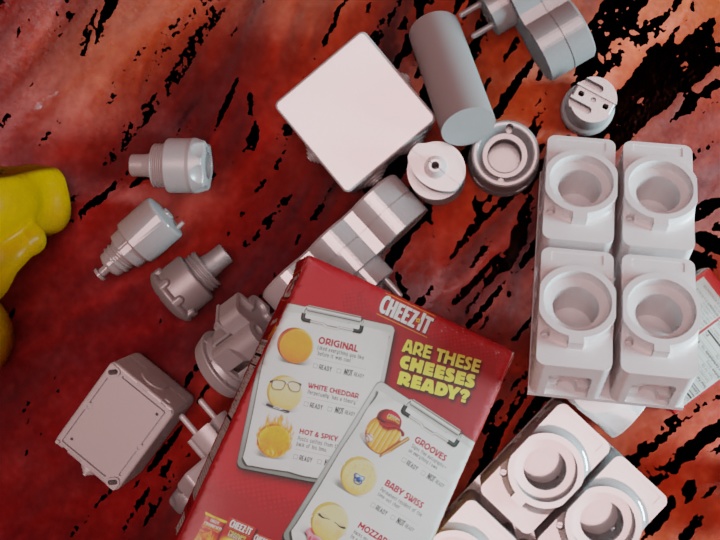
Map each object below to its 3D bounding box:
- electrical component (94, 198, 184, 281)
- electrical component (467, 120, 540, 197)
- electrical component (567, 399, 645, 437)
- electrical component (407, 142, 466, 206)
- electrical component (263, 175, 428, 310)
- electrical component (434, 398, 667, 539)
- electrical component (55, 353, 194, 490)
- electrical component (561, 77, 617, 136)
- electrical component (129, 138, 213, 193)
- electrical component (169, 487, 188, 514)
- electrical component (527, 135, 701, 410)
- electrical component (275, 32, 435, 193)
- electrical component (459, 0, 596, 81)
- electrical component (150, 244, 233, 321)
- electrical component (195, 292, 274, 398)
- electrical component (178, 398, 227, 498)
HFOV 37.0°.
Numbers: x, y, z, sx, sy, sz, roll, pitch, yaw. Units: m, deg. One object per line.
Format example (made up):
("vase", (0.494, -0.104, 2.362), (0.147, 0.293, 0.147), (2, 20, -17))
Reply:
("electrical component", (-0.176, -0.021, 0.843), (0.078, 0.040, 0.040), (-41, 85, 3))
("electrical component", (0.109, -0.085, 0.814), (0.055, 0.047, 0.055), (0, 89, 5))
("electrical component", (0.171, 0.084, 0.787), (0.077, 0.079, 0.043), (41, 94, 5))
("electrical component", (0.057, -0.073, 0.801), (0.043, 0.081, 0.043), (0, 88, 5))
("electrical component", (0.000, 0.000, 0.819), (0.138, 0.052, 0.073), (-43, 85, 3))
("electrical component", (0.123, 0.198, 0.799), (0.105, 0.060, 0.186), (43, 93, 5))
("electrical component", (-0.183, 0.120, 0.833), (0.062, 0.061, 0.096), (38, 100, 5))
("electrical component", (0.173, -0.124, 0.809), (0.040, 0.046, 0.040), (0, 89, 5))
("electrical component", (-0.148, -0.082, 0.840), (0.062, 0.043, 0.043), (1, 89, 6))
("electrical component", (-0.116, 0.186, 0.835), (0.061, 0.035, 0.035), (39, 92, 3))
("electrical component", (0.178, -0.004, 0.757), (0.105, 0.060, 0.186), (5, 60, 5))
("electrical component", (-0.002, -0.117, 0.824), (0.100, 0.048, 0.099), (-40, 86, 3))
("electrical component", (0.112, -0.203, 0.814), (0.074, 0.052, 0.138), (-30, 86, 4))
("electrical component", (-0.128, 0.006, 0.836), (0.062, 0.048, 0.048), (-39, 85, -3))
("electrical component", (-0.088, 0.061, 0.819), (0.057, 0.058, 0.078), (-36, 120, 19))
("electrical component", (-0.104, 0.132, 0.812), (0.083, 0.047, 0.075), (-39, 84, -25))
